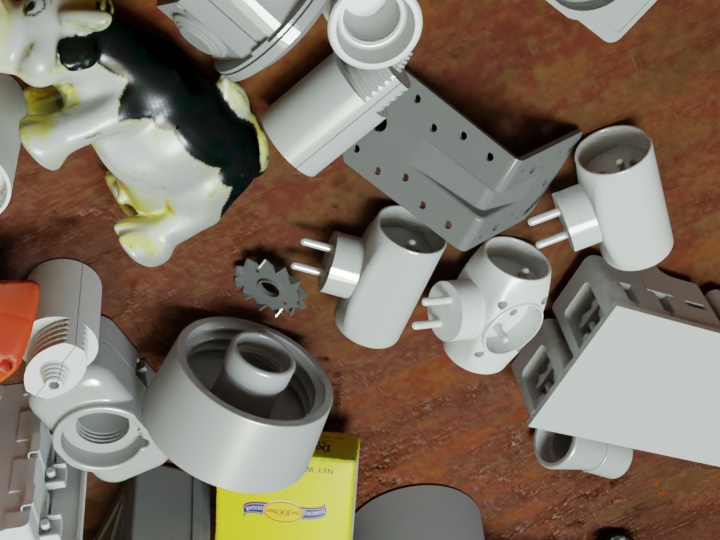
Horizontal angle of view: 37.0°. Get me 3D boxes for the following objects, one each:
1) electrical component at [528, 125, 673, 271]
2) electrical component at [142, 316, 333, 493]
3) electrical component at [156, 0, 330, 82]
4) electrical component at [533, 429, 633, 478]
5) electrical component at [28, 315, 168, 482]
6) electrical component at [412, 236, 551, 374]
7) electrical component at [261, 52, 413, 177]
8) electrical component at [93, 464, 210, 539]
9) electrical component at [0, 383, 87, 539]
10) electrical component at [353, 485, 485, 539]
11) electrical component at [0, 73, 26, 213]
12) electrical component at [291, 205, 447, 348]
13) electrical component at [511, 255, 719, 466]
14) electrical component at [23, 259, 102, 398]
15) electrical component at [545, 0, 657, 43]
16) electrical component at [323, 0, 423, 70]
[{"bbox_3d":[0.138,-0.035,0.628,0.079,0.043,0.077,-21,130,7],"label":"electrical component"},{"bbox_3d":[-0.068,0.072,0.637,0.108,0.108,0.060,16,119,-22],"label":"electrical component"},{"bbox_3d":[-0.050,-0.130,0.490,0.080,0.080,0.051,-40,120,21],"label":"electrical component"},{"bbox_3d":[0.162,0.126,0.767,0.065,0.044,0.044,20,123,-30],"label":"electrical component"},{"bbox_3d":[-0.156,0.082,0.656,0.054,0.059,0.095,-23,129,8],"label":"electrical component"},{"bbox_3d":[0.068,0.024,0.654,0.079,0.044,0.077,-5,132,-30],"label":"electrical component"},{"bbox_3d":[-0.007,-0.090,0.554,0.081,0.043,0.043,-37,126,19],"label":"electrical component"},{"bbox_3d":[-0.146,0.204,0.726,0.056,0.108,0.108,19,123,-21],"label":"electrical component"},{"bbox_3d":[-0.207,0.127,0.642,0.079,0.121,0.063,-7,127,-5],"label":"electrical component"},{"bbox_3d":[0.045,0.219,0.806,0.108,0.060,0.108,-6,130,-7],"label":"electrical component"},{"bbox_3d":[-0.200,-0.051,0.526,0.079,0.077,0.044,-40,125,21],"label":"electrical component"},{"bbox_3d":[0.000,0.000,0.629,0.079,0.043,0.077,15,128,-12],"label":"electrical component"},{"bbox_3d":[0.207,0.063,0.710,0.186,0.060,0.105,14,125,-21],"label":"electrical component"},{"bbox_3d":[-0.168,0.036,0.601,0.043,0.081,0.043,-5,130,-6],"label":"electrical component"},{"bbox_3d":[0.081,-0.195,0.474,0.186,0.060,0.105,28,119,-29],"label":"electrical component"},{"bbox_3d":[0.003,-0.129,0.516,0.045,0.055,0.045,-5,130,-7],"label":"electrical component"}]
